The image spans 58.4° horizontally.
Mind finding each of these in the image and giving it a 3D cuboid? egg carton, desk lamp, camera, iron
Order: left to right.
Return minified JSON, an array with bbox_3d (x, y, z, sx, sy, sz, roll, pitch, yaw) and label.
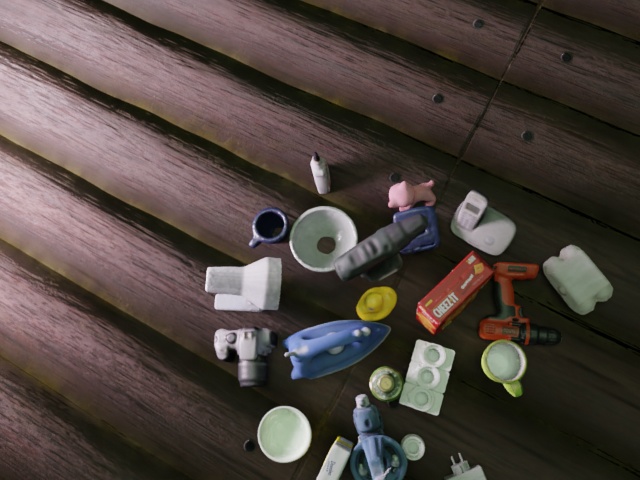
[{"bbox_3d":[-0.176,0.277,1.350,0.143,0.101,0.137,-4,75,6],"label":"camera"},{"bbox_3d":[-0.171,0.109,1.336,0.203,0.214,0.118,0,75,7],"label":"desk lamp"},{"bbox_3d":[0.039,0.235,1.315,0.258,0.141,0.118,-19,73,1],"label":"iron"},{"bbox_3d":[0.594,0.092,1.326,0.107,0.069,0.150,-35,74,-3],"label":"egg carton"}]

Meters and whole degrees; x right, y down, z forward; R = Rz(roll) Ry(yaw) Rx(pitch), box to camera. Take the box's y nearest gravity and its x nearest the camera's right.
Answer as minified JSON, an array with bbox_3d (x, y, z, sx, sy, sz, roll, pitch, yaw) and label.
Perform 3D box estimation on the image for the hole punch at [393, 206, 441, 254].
[{"bbox_3d":[0.236,-0.023,1.388,0.108,0.091,0.101,-12,74,4],"label":"hole punch"}]

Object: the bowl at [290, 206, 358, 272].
[{"bbox_3d":[0.013,0.005,1.415,0.167,0.075,0.167,-2,75,6],"label":"bowl"}]

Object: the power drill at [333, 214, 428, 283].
[{"bbox_3d":[0.143,0.029,1.324,0.229,0.208,0.075,-30,73,-2],"label":"power drill"}]

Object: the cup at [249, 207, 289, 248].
[{"bbox_3d":[-0.123,-0.016,1.426,0.091,0.095,0.118,42,83,15],"label":"cup"}]

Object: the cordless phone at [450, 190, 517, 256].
[{"bbox_3d":[0.386,-0.046,1.327,0.147,0.185,0.094,29,80,13],"label":"cordless phone"}]

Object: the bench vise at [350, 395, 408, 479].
[{"bbox_3d":[0.103,0.442,1.211,0.121,0.220,0.207,-33,74,-2],"label":"bench vise"}]

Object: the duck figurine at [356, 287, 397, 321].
[{"bbox_3d":[0.133,0.146,1.357,0.104,0.086,0.077,-30,73,-2],"label":"duck figurine"}]

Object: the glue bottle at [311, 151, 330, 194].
[{"bbox_3d":[-0.001,-0.177,1.414,0.037,0.173,0.078,-9,74,5],"label":"glue bottle"}]

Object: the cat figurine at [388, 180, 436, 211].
[{"bbox_3d":[0.221,-0.115,1.400,0.128,0.118,0.067,-19,73,2],"label":"cat figurine"}]
